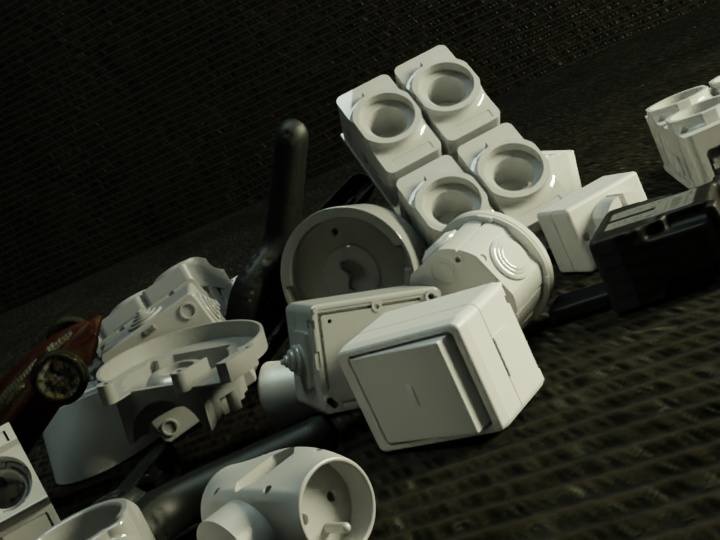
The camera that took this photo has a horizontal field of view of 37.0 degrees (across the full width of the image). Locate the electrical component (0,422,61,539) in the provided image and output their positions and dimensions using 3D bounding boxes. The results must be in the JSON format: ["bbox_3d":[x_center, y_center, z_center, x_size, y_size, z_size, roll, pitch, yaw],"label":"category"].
[{"bbox_3d":[-0.227,0.146,0.697,0.042,0.081,0.063,-27,-20,-20],"label":"electrical component"}]

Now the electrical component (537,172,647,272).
[{"bbox_3d":[0.174,-0.033,0.735,0.066,0.047,0.077,-28,10,-20],"label":"electrical component"}]

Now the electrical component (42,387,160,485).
[{"bbox_3d":[-0.203,0.125,0.853,0.099,0.064,0.099,-23,-5,-2],"label":"electrical component"}]

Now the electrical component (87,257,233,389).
[{"bbox_3d":[-0.187,0.056,0.972,0.150,0.061,0.089,-34,-12,12],"label":"electrical component"}]

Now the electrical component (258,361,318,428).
[{"bbox_3d":[-0.027,0.073,0.687,0.065,0.044,0.044,-16,12,20],"label":"electrical component"}]

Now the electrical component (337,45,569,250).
[{"bbox_3d":[0.071,-0.084,0.852,0.105,0.186,0.060,-29,-29,-9],"label":"electrical component"}]

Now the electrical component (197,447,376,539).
[{"bbox_3d":[-0.045,0.116,0.479,0.077,0.043,0.079,-15,13,48],"label":"electrical component"}]

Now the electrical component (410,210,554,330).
[{"bbox_3d":[0.075,0.008,0.666,0.080,0.080,0.051,-17,18,42],"label":"electrical component"}]

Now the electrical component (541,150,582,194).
[{"bbox_3d":[0.142,-0.068,0.943,0.078,0.057,0.113,-15,8,-8],"label":"electrical component"}]

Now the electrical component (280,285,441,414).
[{"bbox_3d":[-0.003,0.046,0.631,0.096,0.061,0.061,-8,3,-20],"label":"electrical component"}]

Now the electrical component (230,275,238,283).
[{"bbox_3d":[-0.104,0.030,1.086,0.059,0.053,0.095,-17,12,40],"label":"electrical component"}]

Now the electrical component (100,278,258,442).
[{"bbox_3d":[-0.135,0.068,0.805,0.100,0.099,0.048,-36,12,-2],"label":"electrical component"}]

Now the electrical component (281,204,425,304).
[{"bbox_3d":[0.000,0.000,0.830,0.108,0.108,0.060,-21,4,23],"label":"electrical component"}]

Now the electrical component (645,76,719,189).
[{"bbox_3d":[0.292,-0.114,0.836,0.105,0.060,0.186,-23,9,11],"label":"electrical component"}]

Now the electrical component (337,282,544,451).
[{"bbox_3d":[0.035,0.054,0.561,0.096,0.061,0.061,-18,12,38],"label":"electrical component"}]

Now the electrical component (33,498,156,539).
[{"bbox_3d":[-0.114,0.140,0.471,0.054,0.059,0.095,-27,9,-9],"label":"electrical component"}]
